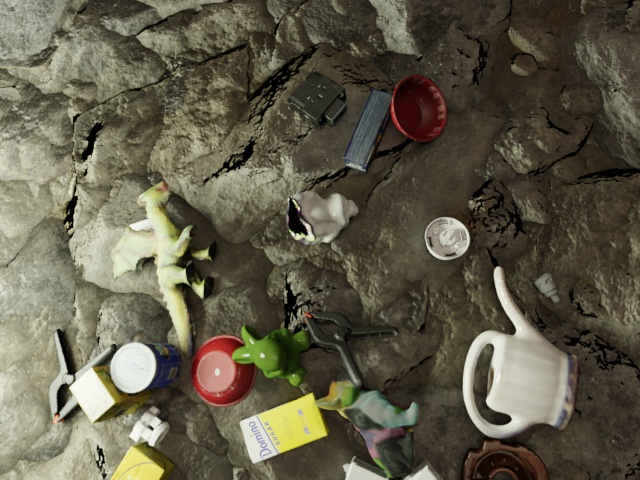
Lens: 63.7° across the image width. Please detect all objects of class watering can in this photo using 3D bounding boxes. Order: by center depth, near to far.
[{"bbox_3d":[0.427,0.243,1.074,0.225,0.103,0.351,14,79,10],"label":"watering can"}]

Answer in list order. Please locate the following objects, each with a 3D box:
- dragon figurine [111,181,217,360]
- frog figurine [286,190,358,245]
[{"bbox_3d":[-0.385,0.065,1.227,0.243,0.122,0.410,9,91,17],"label":"dragon figurine"},{"bbox_3d":[0.004,-0.062,1.226,0.161,0.120,0.139,-21,62,-35],"label":"frog figurine"}]
